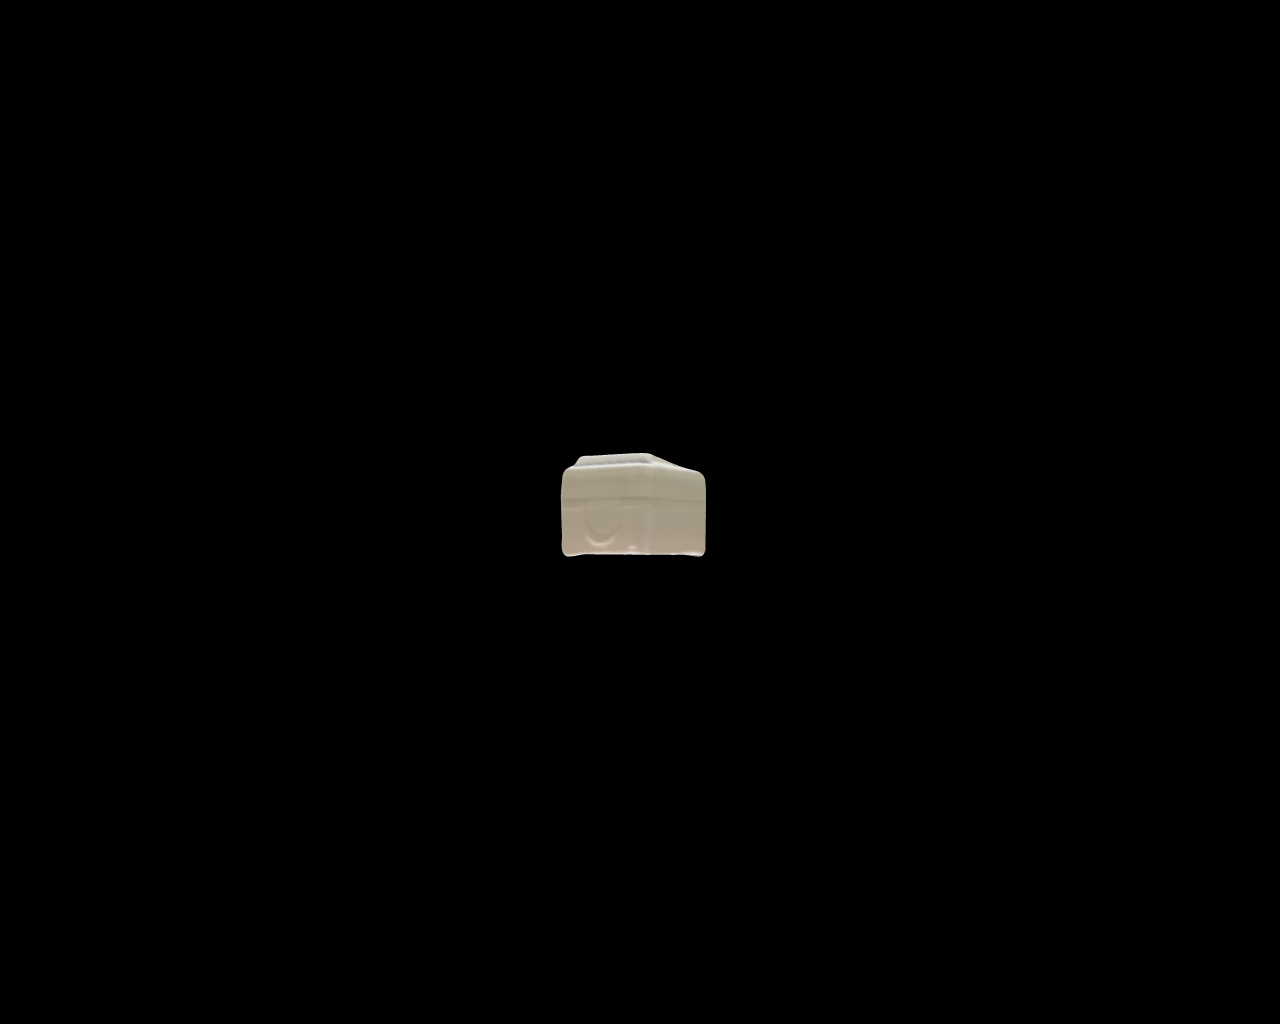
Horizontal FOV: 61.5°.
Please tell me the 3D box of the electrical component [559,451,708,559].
[{"bbox_3d":[0.001,-0.003,0.650,0.062,0.061,0.096,-1,-2,28],"label":"electrical component"}]
